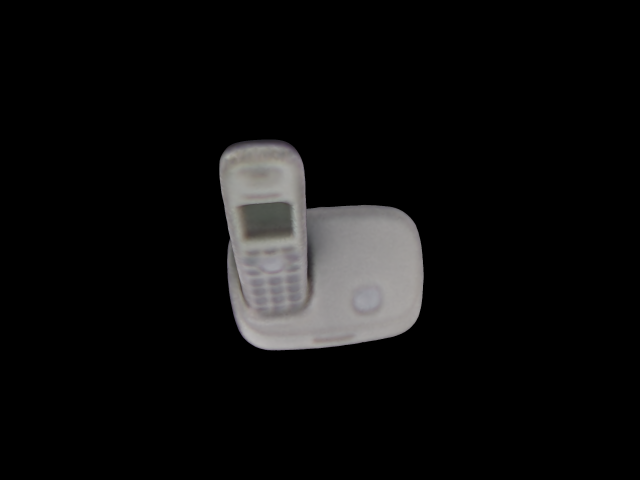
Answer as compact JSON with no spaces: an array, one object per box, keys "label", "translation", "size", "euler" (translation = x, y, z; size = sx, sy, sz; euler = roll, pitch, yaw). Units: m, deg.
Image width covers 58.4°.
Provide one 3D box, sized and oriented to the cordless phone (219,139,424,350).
[{"label":"cordless phone","translation":[0.004,0.001,0.400],"size":[0.147,0.185,0.094],"euler":[-8,58,-4]}]
